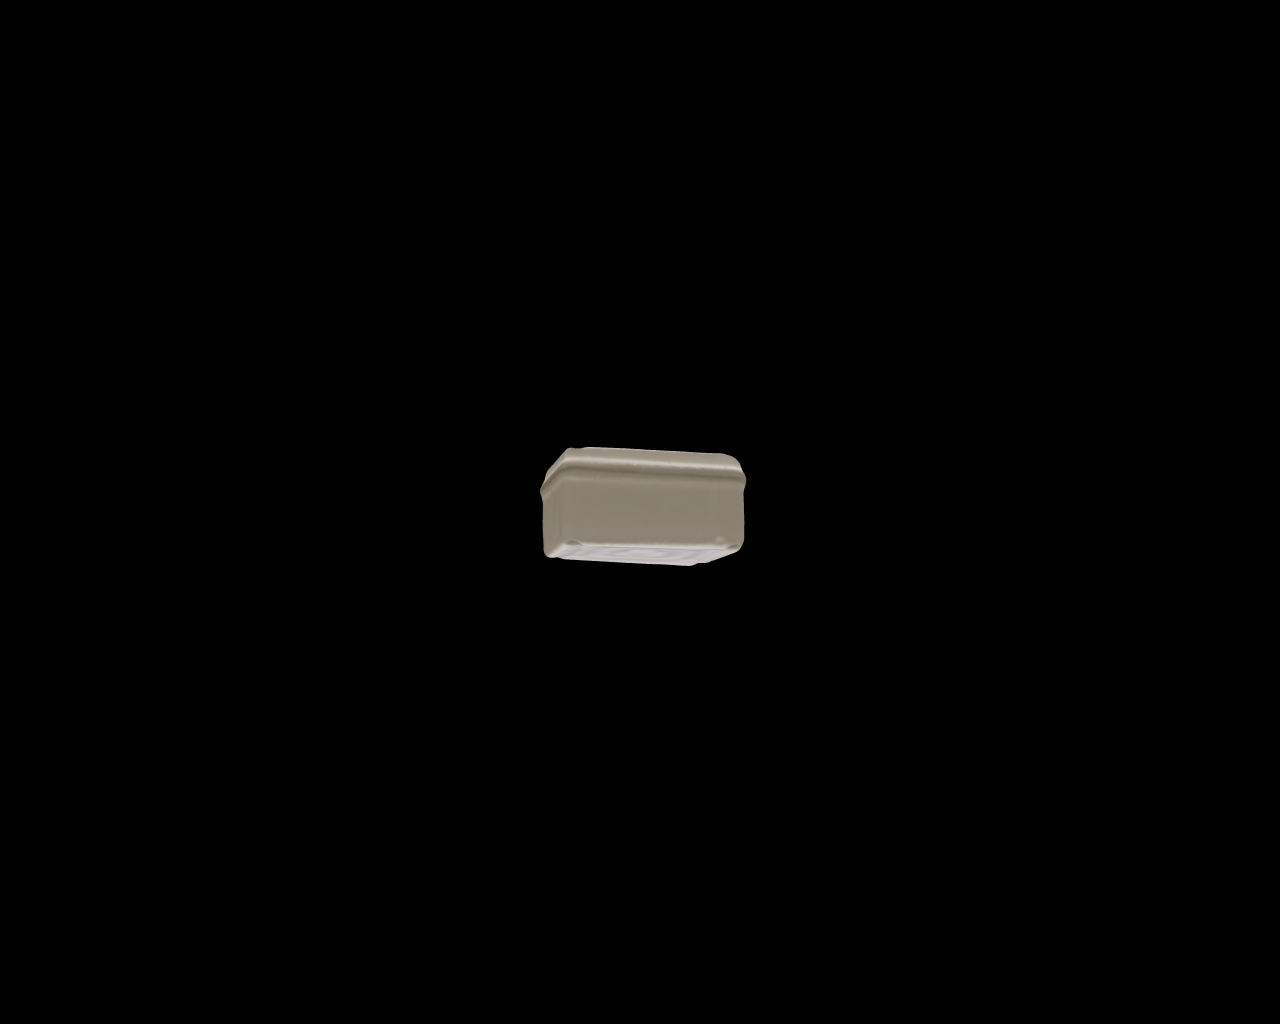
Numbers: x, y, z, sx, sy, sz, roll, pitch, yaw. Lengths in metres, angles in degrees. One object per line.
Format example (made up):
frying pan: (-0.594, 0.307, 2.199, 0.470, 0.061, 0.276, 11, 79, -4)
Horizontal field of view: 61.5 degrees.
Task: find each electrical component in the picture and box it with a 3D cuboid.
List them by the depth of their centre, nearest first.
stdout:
electrical component: (0.001, -0.003, 0.650, 0.113, 0.057, 0.078, 3, -11, -16)
